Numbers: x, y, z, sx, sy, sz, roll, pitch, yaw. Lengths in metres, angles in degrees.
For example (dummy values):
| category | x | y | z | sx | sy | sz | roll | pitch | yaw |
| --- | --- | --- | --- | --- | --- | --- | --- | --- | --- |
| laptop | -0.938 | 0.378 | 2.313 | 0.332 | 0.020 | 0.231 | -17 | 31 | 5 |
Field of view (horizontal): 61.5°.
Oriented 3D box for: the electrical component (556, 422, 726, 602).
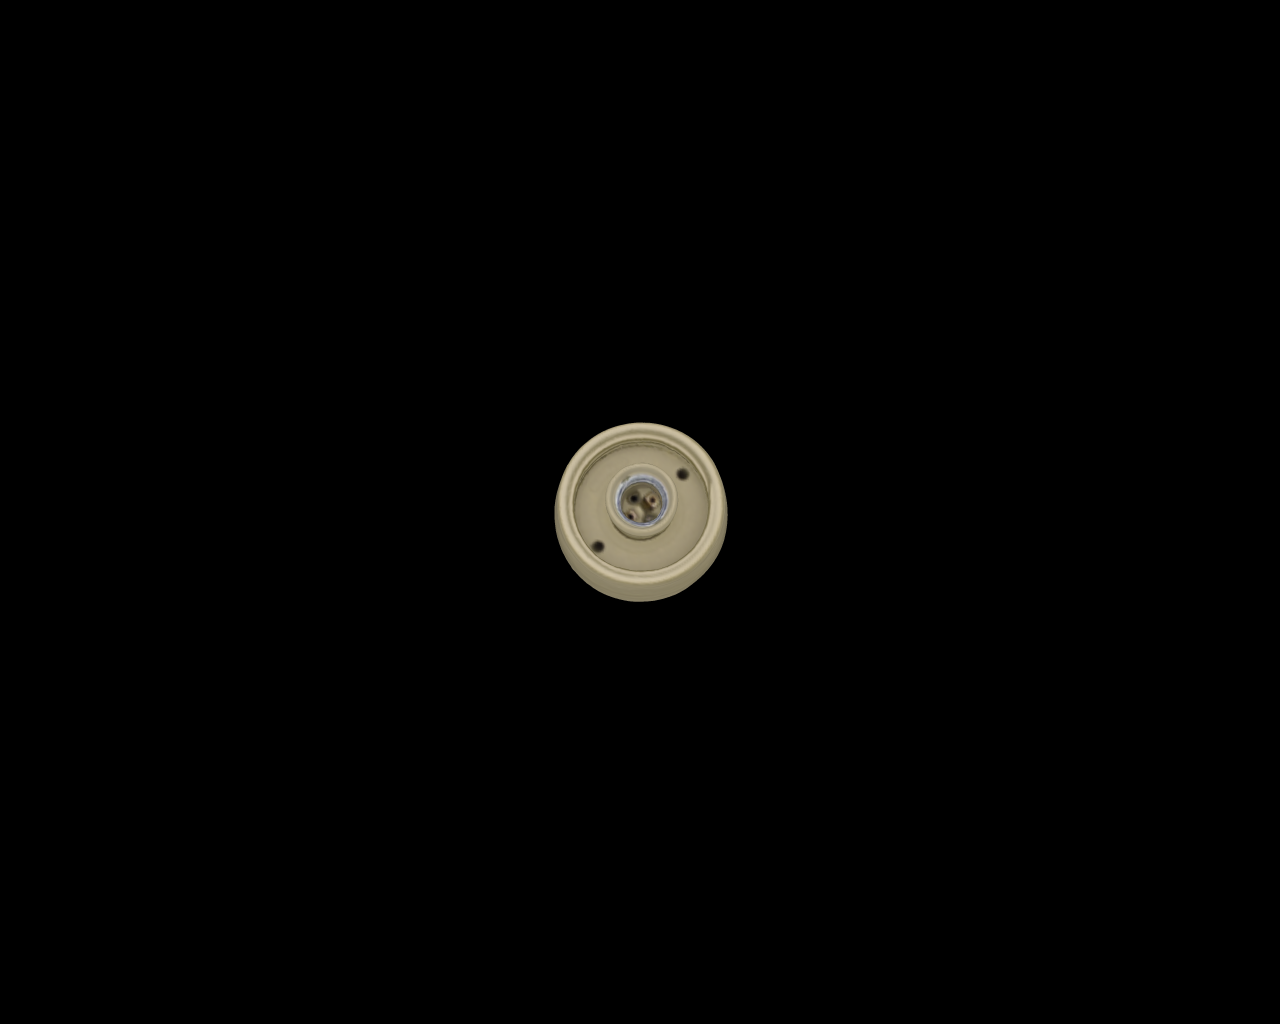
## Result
| category | x | y | z | sx | sy | sz | roll | pitch | yaw |
| --- | --- | --- | --- | --- | --- | --- | --- | --- | --- |
| electrical component | 0.001 | -0.003 | 0.650 | 0.108 | 0.108 | 0.060 | 0 | -12 | 0 |
